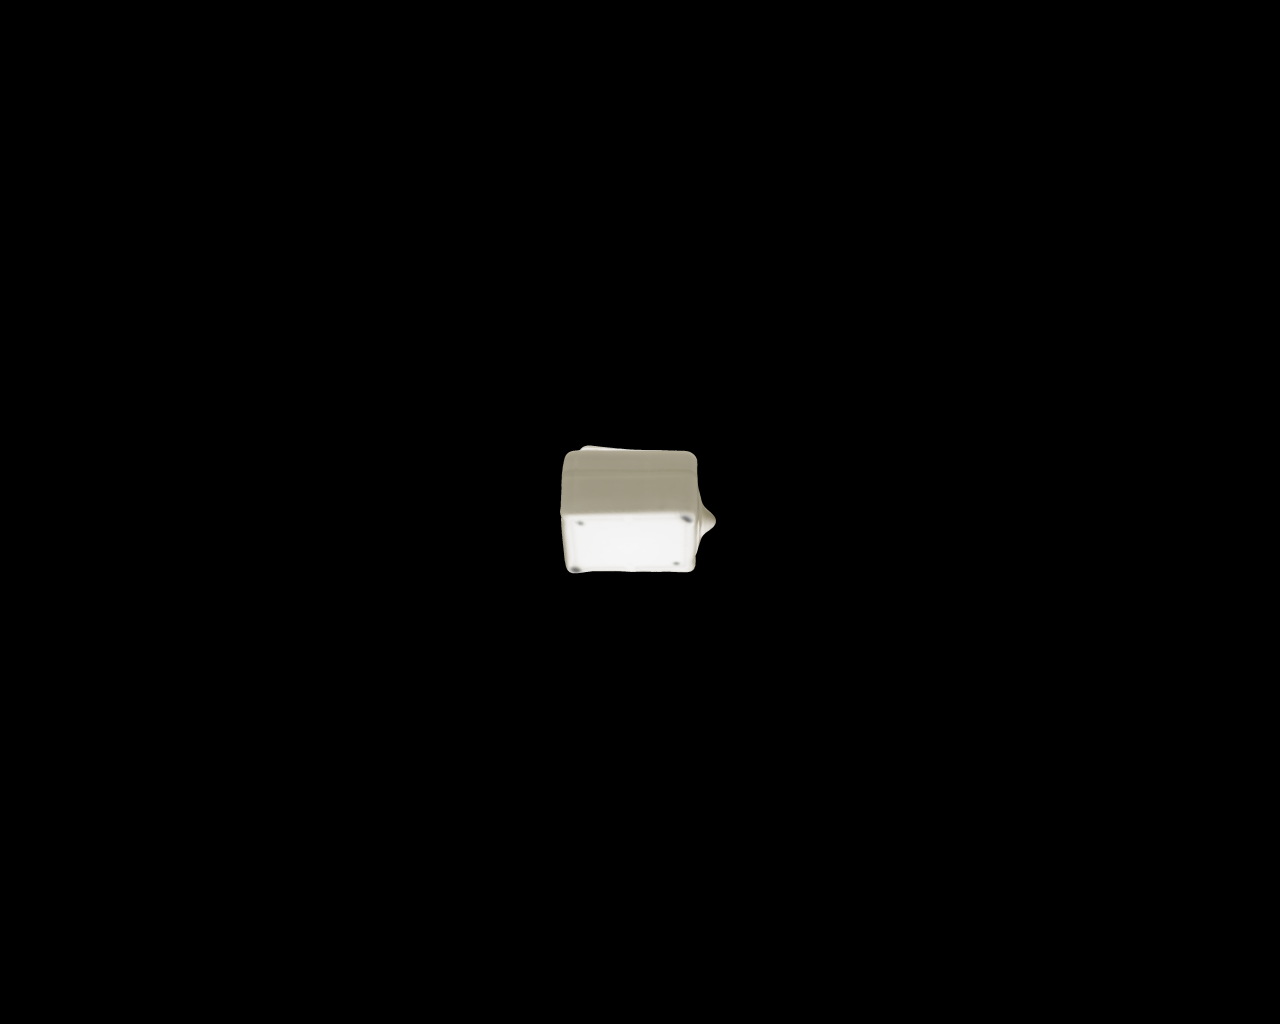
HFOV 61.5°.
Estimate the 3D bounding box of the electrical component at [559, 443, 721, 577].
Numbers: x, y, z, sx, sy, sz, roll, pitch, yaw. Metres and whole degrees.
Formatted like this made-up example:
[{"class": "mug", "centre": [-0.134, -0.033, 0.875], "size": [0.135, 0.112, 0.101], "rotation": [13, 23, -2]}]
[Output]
[{"class": "electrical component", "centre": [0.001, -0.003, 0.650], "size": [0.096, 0.061, 0.061], "rotation": [0, -39, 0]}]
